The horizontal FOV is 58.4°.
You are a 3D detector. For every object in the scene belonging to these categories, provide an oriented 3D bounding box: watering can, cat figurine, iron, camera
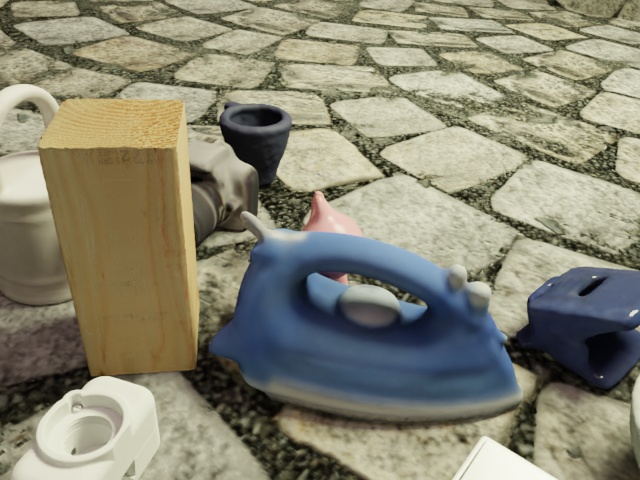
[{"bbox_3d":[-0.269,-0.046,0.524,0.173,0.194,0.101,3,34,-2],"label":"watering can"},{"bbox_3d":[0.005,0.002,0.556,0.067,0.118,0.127,-1,34,-8],"label":"cat figurine"},{"bbox_3d":[0.047,0.056,0.459,0.258,0.141,0.118,10,34,7],"label":"iron"},{"bbox_3d":[-0.154,-0.051,0.630,0.143,0.101,0.137,13,35,12],"label":"camera"}]

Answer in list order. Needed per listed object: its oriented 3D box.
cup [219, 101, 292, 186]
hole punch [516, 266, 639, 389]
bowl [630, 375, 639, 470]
[{"bbox_3d":[-0.092,-0.125,0.752,0.092,0.095,0.117,-21,42,-33],"label":"cup"},{"bbox_3d":[0.248,0.062,0.520,0.109,0.091,0.100,-25,44,-37],"label":"hole punch"},{"bbox_3d":[0.290,0.162,0.392,0.167,0.075,0.167,3,34,-2],"label":"bowl"}]
